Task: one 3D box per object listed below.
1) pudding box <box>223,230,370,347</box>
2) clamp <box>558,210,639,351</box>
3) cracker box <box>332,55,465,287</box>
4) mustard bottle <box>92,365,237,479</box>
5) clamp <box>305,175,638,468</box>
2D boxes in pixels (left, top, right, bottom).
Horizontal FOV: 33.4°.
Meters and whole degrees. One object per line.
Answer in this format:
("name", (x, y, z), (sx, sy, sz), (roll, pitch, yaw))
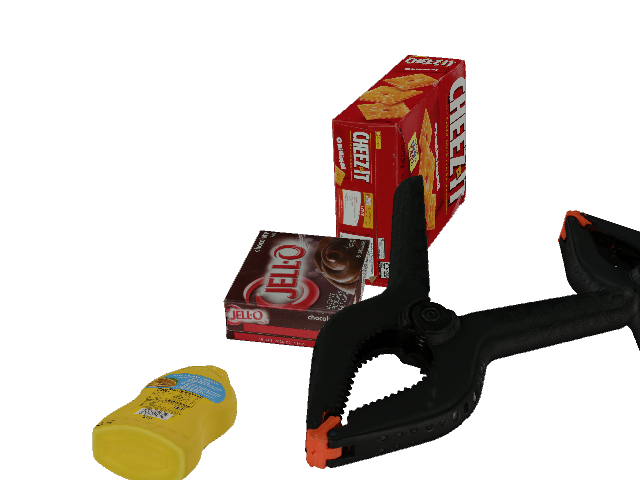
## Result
("pudding box", (-0.015, 0.035, 0.796), (0.090, 0.039, 0.113), (6, 27, 9))
("clamp", (0.233, 0.037, 0.721), (0.120, 0.039, 0.171), (-6, 43, -27))
("cracker box", (0.083, -0.073, 1.044), (0.072, 0.164, 0.213), (9, 28, 23))
("mustard bottle", (-0.135, 0.167, 1.037), (0.096, 0.058, 0.191), (7, 18, 17))
("clamp", (0.055, 0.045, 0.601), (0.209, 0.036, 0.165), (-34, 54, -30))
